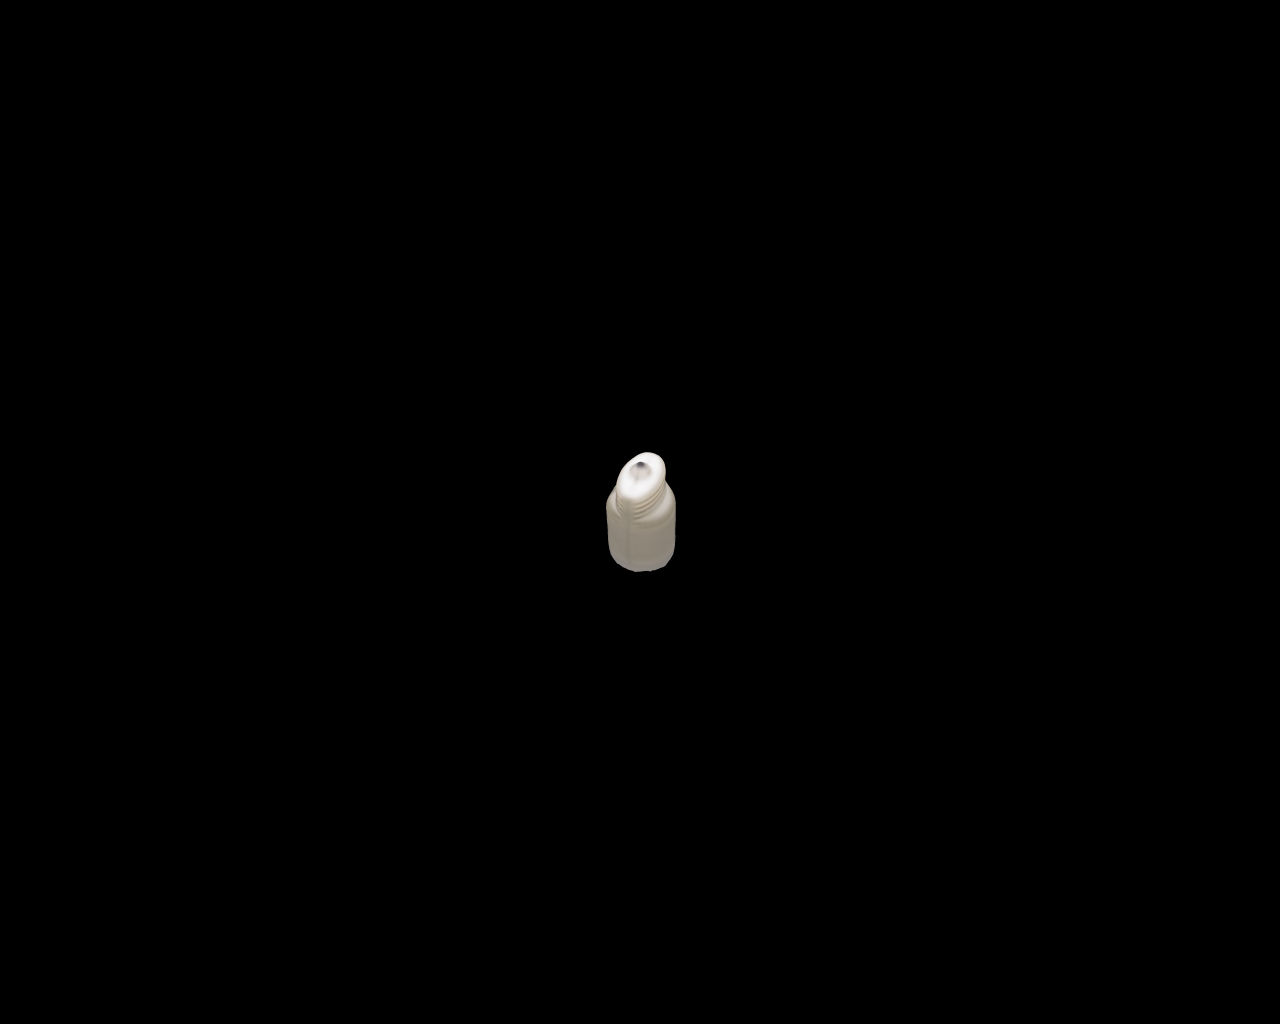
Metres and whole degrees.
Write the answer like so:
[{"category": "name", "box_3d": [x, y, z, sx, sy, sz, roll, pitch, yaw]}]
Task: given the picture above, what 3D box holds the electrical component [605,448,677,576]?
[{"category": "electrical component", "box_3d": [0.001, -0.003, 0.650, 0.043, 0.043, 0.080, 0, -41, 0]}]
